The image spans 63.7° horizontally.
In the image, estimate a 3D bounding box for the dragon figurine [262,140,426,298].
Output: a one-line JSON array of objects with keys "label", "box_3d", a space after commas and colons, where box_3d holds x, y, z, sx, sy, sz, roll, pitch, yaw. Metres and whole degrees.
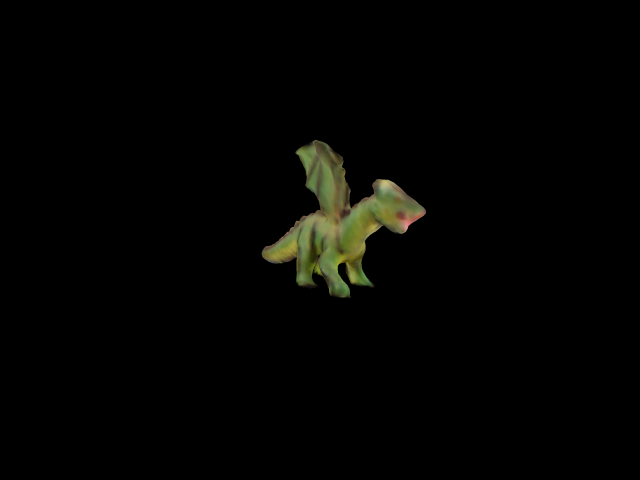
[{"label": "dragon figurine", "box_3d": [0.003, -0.043, 0.850, 0.123, 0.241, 0.412, -8, 13, -38]}]
